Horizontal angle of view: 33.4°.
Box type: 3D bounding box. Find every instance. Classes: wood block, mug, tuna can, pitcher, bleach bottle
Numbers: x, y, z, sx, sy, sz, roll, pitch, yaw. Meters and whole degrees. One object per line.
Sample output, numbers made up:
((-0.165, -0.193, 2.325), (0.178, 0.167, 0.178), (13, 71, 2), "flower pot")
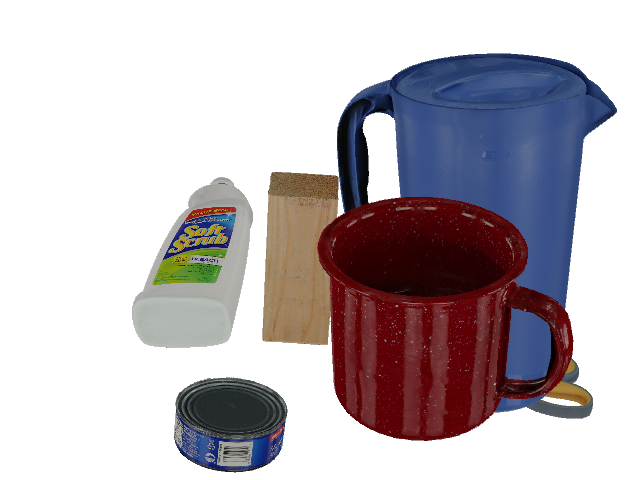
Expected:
((-0.027, 0.023, 1.401), (0.090, 0.206, 0.091), (4, 24, -1), "wood block")
((0.057, 0.039, 0.486), (0.117, 0.081, 0.093), (12, 32, 22), "mug")
((-0.069, 0.141, 0.821), (0.086, 0.034, 0.086), (6, 22, -3), "tuna can")
((0.108, -0.005, 0.762), (0.144, 0.243, 0.149), (-17, 28, -28), "pitcher")
((-0.129, 0.010, 1.153), (0.102, 0.068, 0.250), (0, 35, 4), "bleach bottle")

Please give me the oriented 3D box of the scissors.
((0.149, 0.111, 0.965), (0.202, 0.016, 0.096), (17, 29, 16), "scissors")
